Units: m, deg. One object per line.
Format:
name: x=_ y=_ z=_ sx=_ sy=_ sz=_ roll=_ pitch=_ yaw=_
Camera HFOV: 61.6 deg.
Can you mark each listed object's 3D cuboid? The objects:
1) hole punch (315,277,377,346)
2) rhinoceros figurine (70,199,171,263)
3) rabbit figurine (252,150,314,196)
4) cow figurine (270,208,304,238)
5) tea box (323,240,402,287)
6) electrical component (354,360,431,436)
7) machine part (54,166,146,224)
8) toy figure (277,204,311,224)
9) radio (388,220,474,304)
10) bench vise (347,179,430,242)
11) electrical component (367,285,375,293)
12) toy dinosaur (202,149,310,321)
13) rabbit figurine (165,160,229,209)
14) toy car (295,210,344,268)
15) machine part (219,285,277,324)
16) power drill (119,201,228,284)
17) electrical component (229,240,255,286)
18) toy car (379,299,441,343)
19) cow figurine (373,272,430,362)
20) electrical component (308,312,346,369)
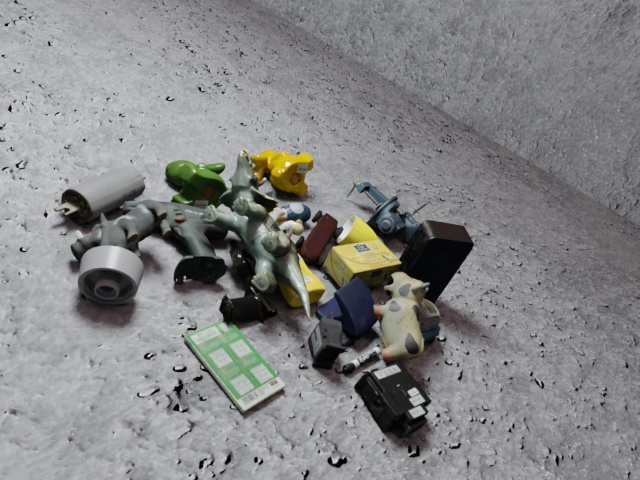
hole punch: x=0.072 y=0.155 z=1.194 sx=0.116 sy=0.092 sz=0.142 roll=43 pitch=30 yaw=13
rhinoceros figurine: x=-0.378 y=-0.017 z=1.025 sx=0.112 sy=0.073 sz=0.190 roll=39 pitch=58 yaw=24
rabbit figurine: x=-0.127 y=-0.201 z=1.529 sx=0.162 sy=0.121 sz=0.173 roll=-12 pitch=37 yaw=-35
cow figurine: x=-0.126 y=-0.033 z=1.300 sx=0.167 sy=0.068 sz=0.098 roll=27 pitch=75 yaw=-6
tea box: x=0.105 y=0.061 z=1.324 sx=0.169 sy=0.068 sz=0.098 roll=-10 pitch=47 yaw=-41
electrical component: x=0.150 y=0.315 z=1.060 sx=0.115 sy=0.058 sz=0.134 roll=-5 pitch=46 yaw=-40
machine part: x=-0.452 y=-0.098 z=1.130 sx=0.079 sy=0.079 sz=0.243 roll=34 pitch=31 yaw=6
toy figure: x=-0.093 y=-0.065 z=1.393 sx=0.154 sy=0.057 sz=0.064 roll=-9 pitch=24 yaw=-43
radio: x=0.272 y=0.061 z=1.352 sx=0.131 sy=0.229 sz=0.073 roll=11 pitch=36 yaw=-20
bench vise: x=0.198 y=-0.097 z=1.612 sx=0.241 sy=0.128 sz=0.223 roll=46 pitch=36 yaw=13
electrical component: x=0.105 y=0.101 z=1.353 sx=0.063 sy=0.021 sz=0.094 roll=22 pitch=34 yaw=-12
toy dinosaur: x=-0.113 y=0.003 z=1.146 sx=0.405 sy=0.131 sz=0.192 roll=58 pitch=20 yaw=13
rabbit figurine: x=-0.299 y=-0.150 z=1.293 sx=0.159 sy=0.121 sz=0.170 roll=-13 pitch=37 yaw=-39
toy car: x=-0.003 y=-0.004 z=1.383 sx=0.089 sy=0.053 sz=0.202 roll=34 pitch=36 yaw=-3
machine part: x=-0.148 y=0.132 z=1.085 sx=0.084 sy=0.039 sz=0.139 roll=54 pitch=25 yaw=19
power drill: x=-0.293 y=-0.001 z=1.135 sx=0.232 sy=0.086 sz=0.207 roll=5 pitch=33 yaw=-34
electrical component: x=-0.160 y=0.052 z=1.168 sx=0.045 sy=0.078 sz=0.102 roll=-23 pitch=43 yaw=-4
toy car: x=0.227 y=0.188 z=1.257 sx=0.161 sy=0.103 sz=0.109 roll=-1 pitch=44 yaw=-37
cow figurine: x=0.184 y=0.162 z=1.170 sx=0.127 sy=0.085 sz=0.195 roll=-8 pitch=69 yaw=6
electrical component: x=0.012 y=0.195 z=1.099 sx=0.048 sy=0.074 sz=0.119 roll=16 pitch=39 yaw=-22
